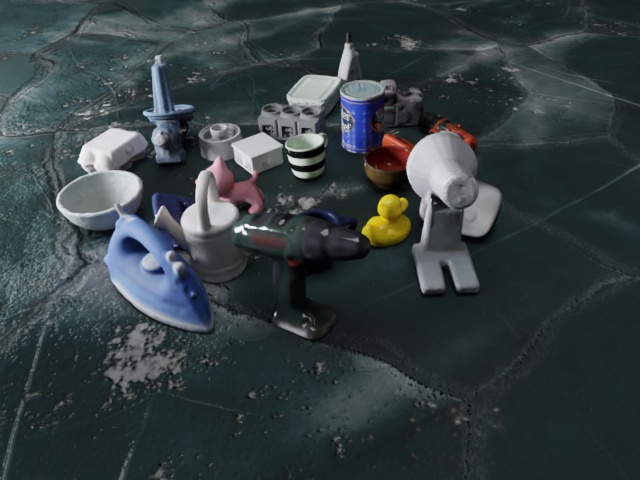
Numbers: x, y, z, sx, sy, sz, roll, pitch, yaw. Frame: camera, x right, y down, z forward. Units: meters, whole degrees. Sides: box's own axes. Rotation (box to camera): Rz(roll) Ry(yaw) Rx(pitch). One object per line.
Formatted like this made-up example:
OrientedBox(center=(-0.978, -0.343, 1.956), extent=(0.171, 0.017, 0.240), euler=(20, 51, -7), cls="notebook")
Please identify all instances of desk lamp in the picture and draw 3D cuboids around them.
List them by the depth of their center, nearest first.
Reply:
OrientedBox(center=(0.216, -0.051, 0.969), extent=(0.118, 0.214, 0.203), euler=(-3, 38, 0), cls="desk lamp")

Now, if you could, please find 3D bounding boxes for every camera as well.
OrientedBox(center=(0.189, -0.362, 1.461), extent=(0.143, 0.101, 0.137), euler=(0, 38, 4), cls="camera")

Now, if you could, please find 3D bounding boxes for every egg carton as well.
OrientedBox(center=(-0.477, -0.203, 1.330), extent=(0.107, 0.069, 0.150), euler=(14, 41, 21), cls="egg carton")

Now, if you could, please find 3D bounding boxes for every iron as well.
OrientedBox(center=(-0.263, 0.040, 0.946), extent=(0.119, 0.142, 0.257), euler=(-33, 47, -32), cls="iron")

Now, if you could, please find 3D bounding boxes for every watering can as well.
OrientedBox(center=(-0.194, -0.027, 0.983), extent=(0.173, 0.194, 0.100), euler=(-13, 39, -13), cls="watering can")

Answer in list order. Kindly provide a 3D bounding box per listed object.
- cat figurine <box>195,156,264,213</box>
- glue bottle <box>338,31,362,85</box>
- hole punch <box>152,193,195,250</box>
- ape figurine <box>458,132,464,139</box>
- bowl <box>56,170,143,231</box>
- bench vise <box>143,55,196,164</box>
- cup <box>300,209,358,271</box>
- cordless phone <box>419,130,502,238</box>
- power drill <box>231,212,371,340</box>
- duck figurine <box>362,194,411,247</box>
OrientedBox(center=(-0.181, -0.112, 1.153), extent=(0.128, 0.118, 0.067), euler=(-6, 38, -4), cls="cat figurine")
OrientedBox(center=(0.080, -0.482, 1.562), extent=(0.037, 0.173, 0.078), euler=(26, 47, 32), cls="glue bottle")
OrientedBox(center=(-0.264, -0.043, 1.093), extent=(0.101, 0.091, 0.108), euler=(-13, 39, -12), cls="hole punch")
OrientedBox(center=(0.290, -0.190, 1.240), extent=(0.078, 0.092, 0.076), euler=(-3, 38, 1), cls="ape figurine")
OrientedBox(center=(-0.432, -0.069, 1.151), extent=(0.167, 0.075, 0.167), euler=(-2, 38, 2), cls="bowl")
OrientedBox(center=(-0.345, -0.300, 1.322), extent=(0.122, 0.220, 0.207), euler=(-15, 39, -14), cls="bench vise")
OrientedBox(center=(0.009, 0.004, 1.010), extent=(0.118, 0.095, 0.091), euler=(-11, 39, -10), cls="cup")
OrientedBox(center=(0.264, -0.104, 1.057), extent=(0.147, 0.185, 0.094), euler=(18, 43, 25), cls="cordless phone")
OrientedBox(center=(-0.026, 0.048, 0.864), extent=(0.228, 0.209, 0.076), euler=(17, 43, 24), cls="power drill")
OrientedBox(center=(0.125, -0.043, 1.069), extent=(0.105, 0.086, 0.077), euler=(-25, 43, -25), cls="duck figurine")
